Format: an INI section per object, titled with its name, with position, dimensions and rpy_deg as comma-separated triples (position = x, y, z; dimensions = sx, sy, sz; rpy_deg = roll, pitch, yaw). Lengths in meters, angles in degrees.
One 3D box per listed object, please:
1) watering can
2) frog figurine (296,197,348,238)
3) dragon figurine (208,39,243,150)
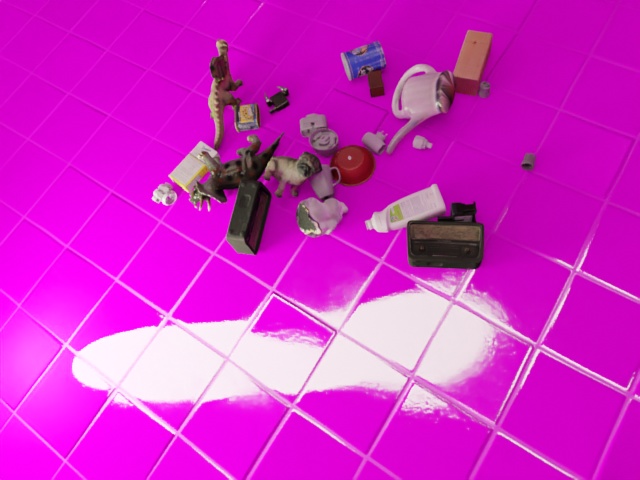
[watering can]
position = 0.339, -0.451, 1.743
dimensions = 0.224, 0.103, 0.352
rpy_deg = 0, 69, 39
[frog figurine]
position = 0.005, -0.084, 1.673
dimensions = 0.139, 0.120, 0.161
rpy_deg = 44, 46, 18
[dragon figurine]
position = -0.370, -0.555, 1.867
dimensions = 0.122, 0.238, 0.418
rpy_deg = -1, 65, 6
